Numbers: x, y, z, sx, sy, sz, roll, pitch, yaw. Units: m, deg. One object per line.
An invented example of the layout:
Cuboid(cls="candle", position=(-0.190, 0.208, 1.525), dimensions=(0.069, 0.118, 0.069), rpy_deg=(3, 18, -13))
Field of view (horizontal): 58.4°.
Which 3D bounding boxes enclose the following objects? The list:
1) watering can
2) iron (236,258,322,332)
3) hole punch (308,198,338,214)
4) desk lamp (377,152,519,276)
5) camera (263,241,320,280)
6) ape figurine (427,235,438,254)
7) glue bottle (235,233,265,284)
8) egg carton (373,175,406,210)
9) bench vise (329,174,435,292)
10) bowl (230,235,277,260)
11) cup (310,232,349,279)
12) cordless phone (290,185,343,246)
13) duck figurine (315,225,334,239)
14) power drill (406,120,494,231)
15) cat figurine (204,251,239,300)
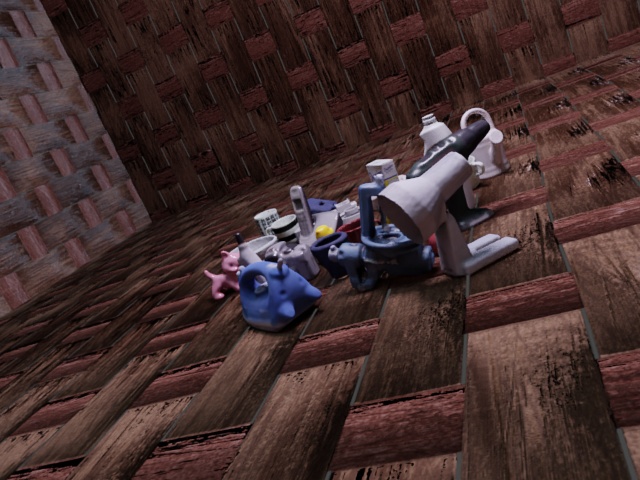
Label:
Cuboid(cls="watering can", position=(0.462, -0.277, 1.608), dimensions=(0.101, 0.194, 0.172), rpy_deg=(-31, 16, -27))
Cuboid(cls="iron", position=(-0.120, 0.105, 1.229), dimensions=(0.119, 0.141, 0.257), rpy_deg=(-34, 18, -36))
Cuboid(cls="hole punch", position=(0.007, -0.101, 1.889), dimensions=(0.101, 0.091, 0.109), rpy_deg=(-18, 15, 19))
Cuboid(cls="desk lamp", position=(0.232, -0.041, 1.066), dimensions=(0.203, 0.214, 0.117), rpy_deg=(-27, 15, -13))
Cuboid(cls="camera", position=(-0.073, 0.046, 1.457), dimensions=(0.143, 0.101, 0.137), rpy_deg=(-17, 16, 23))
Cuboid(cls="ape figurine", position=(0.251, -0.022, 1.215), dimensions=(0.077, 0.092, 0.076), rpy_deg=(-8, 20, 45))
Cuboid(cls="glue bottle", position=(-0.169, 0.061, 1.403), dimensions=(0.078, 0.173, 0.037), rpy_deg=(-12, 18, 38))
Cuboid(cls="egg carton", position=(0.218, -0.149, 1.777), dimensions=(0.150, 0.069, 0.107), rpy_deg=(-16, 16, 26))
Cuboid(cls="bench vise", position=(0.101, -0.010, 1.144), dimensions=(0.207, 0.220, 0.121), rpy_deg=(-21, 15, 9))
Cuboid(cls="bowl", position=(-0.190, 0.053, 1.667), dimensions=(0.167, 0.075, 0.167), rpy_deg=(-22, 14, 6))
Cuboid(cls="cup", position=(0.030, 0.039, 1.333), dimensions=(0.092, 0.095, 0.117), rpy_deg=(-27, 15, -14))
Cuboid(cls="cordless phone", position=(-0.016, -0.071, 1.621), dimensions=(0.147, 0.185, 0.094), rpy_deg=(-9, 20, 43))
Cuboid(cls="duck figurine", position=(0.014, 0.005, 1.499), dimensions=(0.077, 0.086, 0.105), rpy_deg=(-14, 17, 33))
Cuboid(cls="power drill", position=(0.313, -0.136, 1.294), dimensions=(0.230, 0.208, 0.075), rpy_deg=(-26, 15, -13))
Cuboid(cls="cat figurine", position=(-0.251, 0.085, 1.559), dimensions=(0.128, 0.118, 0.067), rpy_deg=(-23, 14, 2))
